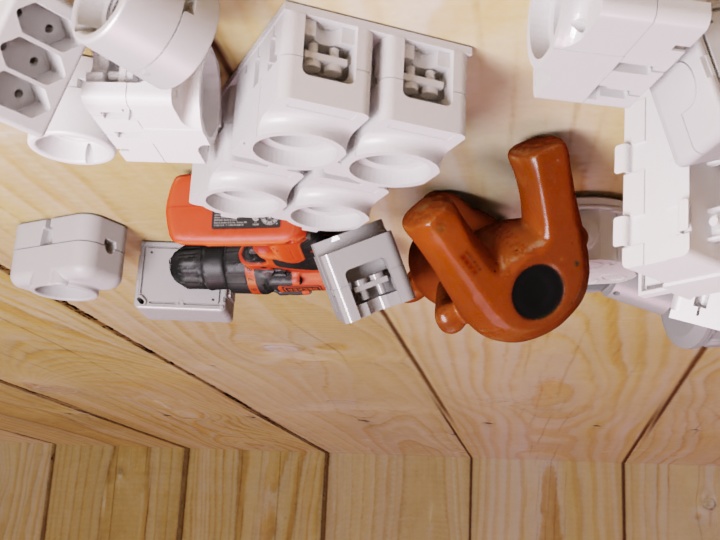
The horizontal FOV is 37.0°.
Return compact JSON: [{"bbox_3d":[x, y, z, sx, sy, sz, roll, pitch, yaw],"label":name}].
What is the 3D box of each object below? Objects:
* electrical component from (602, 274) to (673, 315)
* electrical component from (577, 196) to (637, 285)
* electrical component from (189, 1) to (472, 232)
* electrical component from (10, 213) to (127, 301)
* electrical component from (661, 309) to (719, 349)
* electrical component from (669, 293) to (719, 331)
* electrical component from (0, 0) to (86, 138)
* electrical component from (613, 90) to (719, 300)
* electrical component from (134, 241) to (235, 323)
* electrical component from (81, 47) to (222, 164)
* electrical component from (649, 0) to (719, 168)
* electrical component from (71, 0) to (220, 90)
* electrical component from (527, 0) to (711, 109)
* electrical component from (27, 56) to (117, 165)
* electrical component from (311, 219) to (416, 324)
[{"bbox_3d":[0.221,0.005,0.901,0.081,0.043,0.043,18,163,-4],"label":"electrical component"},{"bbox_3d":[0.171,-0.022,0.807,0.080,0.051,0.080,3,165,1],"label":"electrical component"},{"bbox_3d":[-0.026,-0.076,0.629,0.105,0.060,0.186,9,164,-21],"label":"electrical component"},{"bbox_3d":[-0.249,-0.009,0.918,0.095,0.059,0.054,-7,162,30],"label":"electrical component"},{"bbox_3d":[0.293,0.027,0.910,0.051,0.080,0.080,2,165,-15],"label":"electrical component"},{"bbox_3d":[0.283,0.009,0.784,0.089,0.061,0.150,15,-171,19],"label":"electrical component"},{"bbox_3d":[-0.181,-0.113,0.533,0.077,0.065,0.047,28,-177,39],"label":"electrical component"},{"bbox_3d":[0.171,-0.053,0.560,0.063,0.121,0.079,17,159,-35],"label":"electrical component"},{"bbox_3d":[-0.148,0.013,0.971,0.096,0.061,0.061,2,165,3],"label":"electrical component"},{"bbox_3d":[-0.109,-0.096,0.590,0.056,0.050,0.089,2,165,5],"label":"electrical component"},{"bbox_3d":[0.189,-0.091,0.503,0.096,0.061,0.061,-13,168,-12],"label":"electrical component"},{"bbox_3d":[-0.101,-0.119,0.502,0.055,0.055,0.047,-12,155,42],"label":"electrical component"},{"bbox_3d":[0.110,-0.114,0.484,0.056,0.050,0.089,5,164,-8],"label":"electrical component"},{"bbox_3d":[-0.164,-0.091,0.624,0.055,0.047,0.055,3,165,1],"label":"electrical component"},{"bbox_3d":[0.000,0.000,0.735,0.050,0.055,0.089,-21,-178,-5],"label":"electrical component"}]
